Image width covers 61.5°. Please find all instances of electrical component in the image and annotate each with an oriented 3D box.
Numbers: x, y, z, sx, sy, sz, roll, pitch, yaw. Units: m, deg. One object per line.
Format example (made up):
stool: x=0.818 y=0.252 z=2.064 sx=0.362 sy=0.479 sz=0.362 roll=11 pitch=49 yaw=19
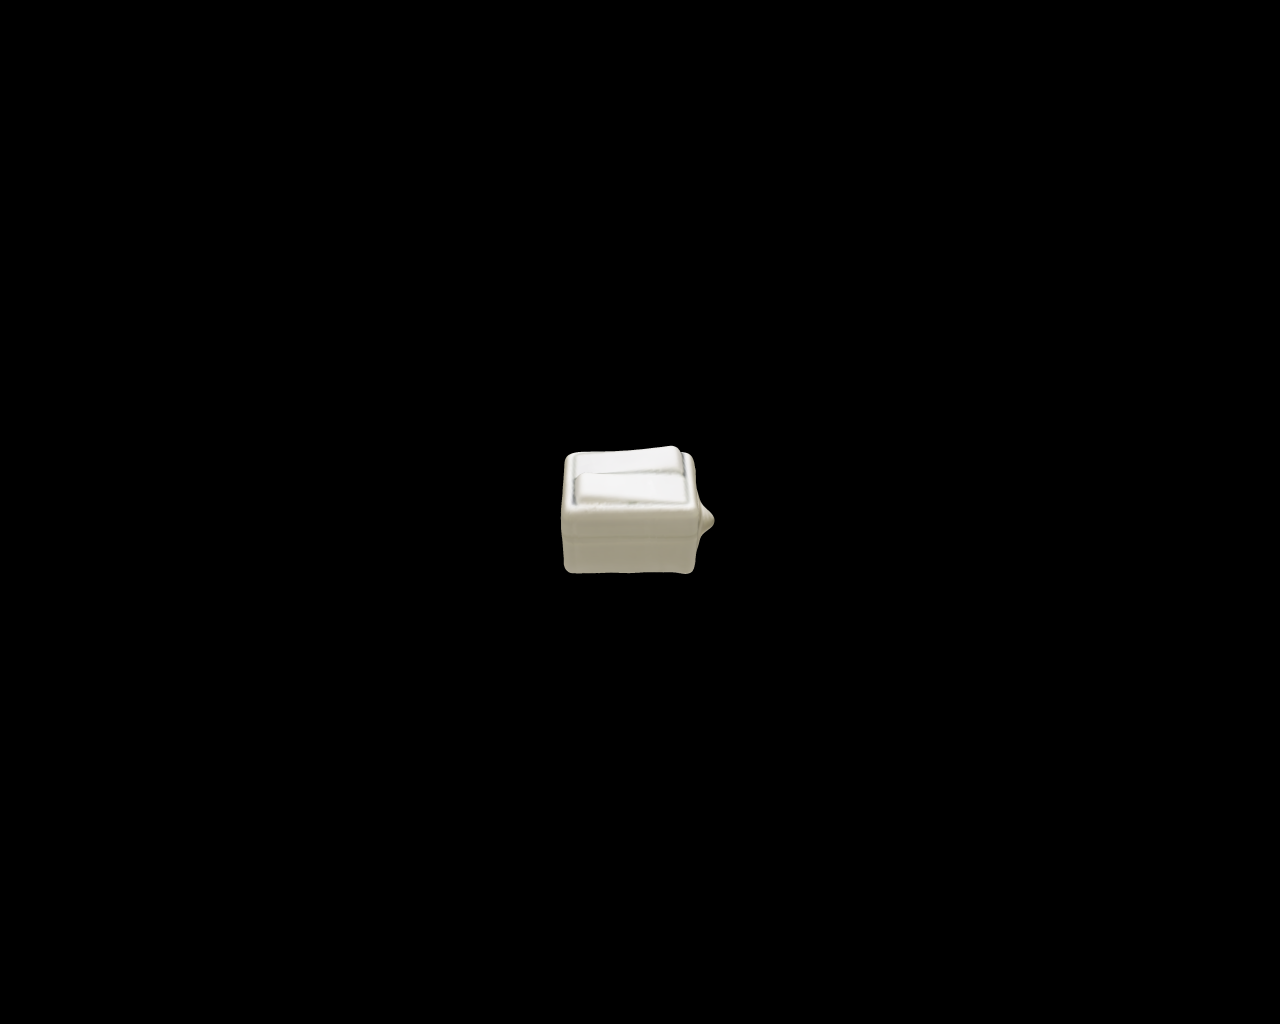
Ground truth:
electrical component: x=0.001 y=-0.003 z=0.650 sx=0.096 sy=0.061 sz=0.062 roll=0 pitch=39 yaw=0
